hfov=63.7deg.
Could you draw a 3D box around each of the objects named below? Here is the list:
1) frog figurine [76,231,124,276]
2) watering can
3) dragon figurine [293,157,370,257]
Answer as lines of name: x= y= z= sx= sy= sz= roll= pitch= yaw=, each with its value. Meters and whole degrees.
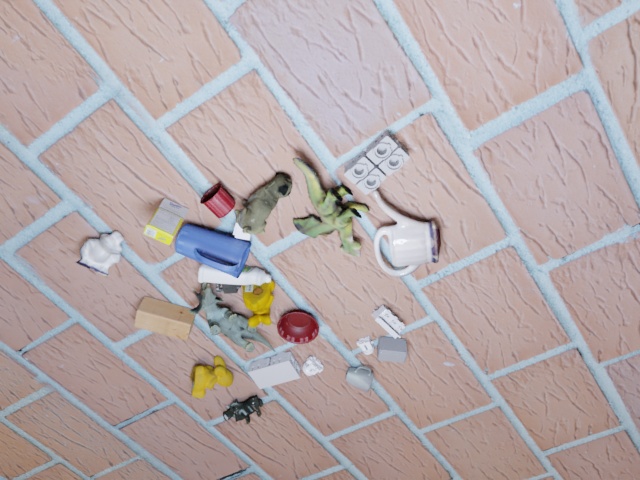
frog figurine: x=-0.771 y=0.032 z=1.835 sx=0.137 sy=0.122 sz=0.160 roll=29 pitch=83 yaw=-5
watering can: x=0.287 y=-0.021 z=1.715 sx=0.224 sy=0.106 sz=0.340 roll=-7 pitch=120 yaw=7
dragon figurine: x=0.005 y=-0.086 z=1.701 sx=0.407 sy=0.125 sz=0.239 roll=39 pitch=124 yaw=-17
